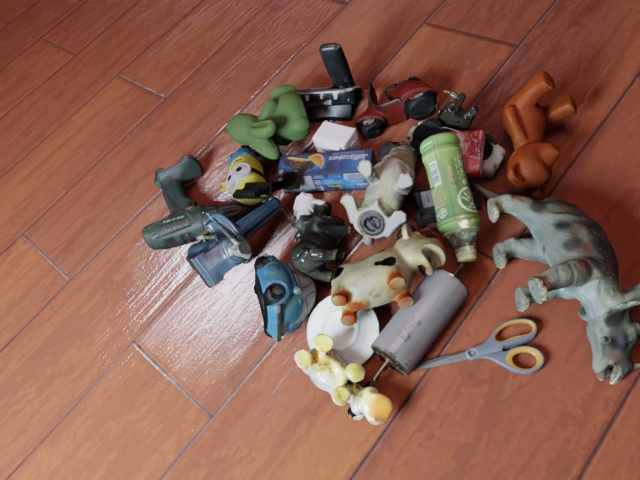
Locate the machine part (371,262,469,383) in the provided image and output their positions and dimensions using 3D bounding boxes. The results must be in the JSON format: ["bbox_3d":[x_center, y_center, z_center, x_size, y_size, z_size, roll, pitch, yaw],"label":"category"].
[{"bbox_3d":[0.161,0.129,0.863,0.079,0.079,0.243,32,71,33],"label":"machine part"}]

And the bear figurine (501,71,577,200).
[{"bbox_3d":[0.389,-0.179,0.956,0.132,0.120,0.196,-34,38,40],"label":"bear figurine"}]

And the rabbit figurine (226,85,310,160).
[{"bbox_3d":[-0.112,-0.236,1.152,0.170,0.121,0.159,-15,42,-6],"label":"rabbit figurine"}]

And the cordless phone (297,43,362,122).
[{"bbox_3d":[0.005,-0.349,1.173,0.147,0.184,0.089,3,63,20],"label":"cordless phone"}]

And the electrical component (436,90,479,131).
[{"bbox_3d":[0.269,-0.255,1.078,0.078,0.102,0.045,21,71,4],"label":"electrical component"}]

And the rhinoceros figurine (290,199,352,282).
[{"bbox_3d":[-0.002,-0.003,0.993,0.112,0.073,0.190,13,37,6],"label":"rhinoceros figurine"}]

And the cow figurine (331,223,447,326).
[{"bbox_3d":[0.111,0.049,0.872,0.195,0.085,0.127,-22,37,12],"label":"cow figurine"}]

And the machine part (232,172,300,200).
[{"bbox_3d":[-0.098,-0.102,1.040,0.084,0.039,0.139,-4,13,46],"label":"machine part"}]

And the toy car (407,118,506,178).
[{"bbox_3d":[0.261,-0.180,1.053,0.202,0.056,0.073,26,75,32],"label":"toy car"}]

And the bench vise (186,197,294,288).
[{"bbox_3d":[-0.152,-0.013,1.013,0.240,0.223,0.129,-42,96,-29],"label":"bench vise"}]

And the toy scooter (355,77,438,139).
[{"bbox_3d":[0.154,-0.301,1.160,0.184,0.075,0.135,-22,52,9],"label":"toy scooter"}]

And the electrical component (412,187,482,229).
[{"bbox_3d":[0.235,-0.068,0.990,0.119,0.047,0.075,-9,55,15],"label":"electrical component"}]

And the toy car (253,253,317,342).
[{"bbox_3d":[-0.059,0.096,0.957,0.103,0.109,0.162,-6,40,-15],"label":"toy car"}]

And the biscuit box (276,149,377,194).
[{"bbox_3d":[0.015,-0.140,1.106,0.203,0.059,0.063,-1,57,18],"label":"biscuit box"}]

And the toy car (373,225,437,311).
[{"bbox_3d":[0.123,0.046,0.950,0.202,0.053,0.089,-35,50,-5],"label":"toy car"}]

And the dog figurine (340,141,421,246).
[{"bbox_3d":[0.130,-0.093,1.020,0.121,0.172,0.190,31,26,8],"label":"dog figurine"}]

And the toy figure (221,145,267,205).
[{"bbox_3d":[-0.153,-0.142,1.138,0.082,0.089,0.180,-62,19,23],"label":"toy figure"}]

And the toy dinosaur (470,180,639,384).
[{"bbox_3d":[0.386,0.013,0.848,0.192,0.131,0.405,-8,50,-1],"label":"toy dinosaur"}]

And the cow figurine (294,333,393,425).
[{"bbox_3d":[0.038,0.227,0.842,0.167,0.098,0.068,41,72,16],"label":"cow figurine"}]

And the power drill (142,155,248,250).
[{"bbox_3d":[-0.276,-0.083,1.164,0.232,0.085,0.207,-24,60,5],"label":"power drill"}]
